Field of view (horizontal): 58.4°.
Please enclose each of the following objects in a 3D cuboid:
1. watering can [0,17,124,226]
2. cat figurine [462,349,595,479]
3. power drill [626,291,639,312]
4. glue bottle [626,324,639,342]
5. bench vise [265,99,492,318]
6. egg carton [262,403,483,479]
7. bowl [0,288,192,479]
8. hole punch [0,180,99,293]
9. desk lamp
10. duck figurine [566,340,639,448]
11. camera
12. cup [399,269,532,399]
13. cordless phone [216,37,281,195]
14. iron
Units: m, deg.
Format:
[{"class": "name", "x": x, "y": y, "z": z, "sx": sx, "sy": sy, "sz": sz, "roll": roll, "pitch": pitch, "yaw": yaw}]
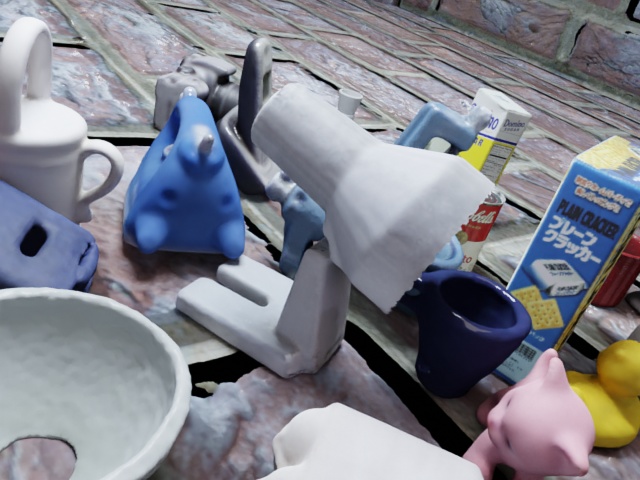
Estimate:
[{"class": "watering can", "x": -0.257, "y": -0.088, "z": 0.479, "sx": 0.173, "sy": 0.194, "sz": 0.100, "roll": -1, "pitch": 34, "yaw": -30}, {"class": "cat figurine", "x": 0.155, "y": 0.128, "z": 0.410, "sx": 0.067, "sy": 0.118, "sz": 0.128, "roll": 25, "pitch": 30, "yaw": 13}, {"class": "power drill", "x": 0.462, "y": 0.016, "z": 0.680, "sx": 0.076, "sy": 0.208, "sz": 0.229, "roll": 11, "pitch": 29, "yaw": -11}, {"class": "glue bottle", "x": 0.365, "y": 0.074, "z": 0.561, "sx": 0.078, "sy": 0.173, "sz": 0.037, "roll": 13, "pitch": 29, "yaw": -7}, {"class": "bench vise", "x": 0.057, "y": -0.035, "z": 0.534, "sx": 0.208, "sy": 0.220, "sz": 0.121, "roll": 10, "pitch": 29, "yaw": -13}, {"class": "egg carton", "x": 0.033, "y": 0.163, "z": 0.332, "sx": 0.150, "sy": 0.069, "sz": 0.107, "roll": 22, "pitch": 29, "yaw": 7}, {"class": "bowl", "x": -0.162, "y": 0.104, "z": 0.322, "sx": 0.167, "sy": 0.075, "sz": 0.167, "roll": 13, "pitch": 29, "yaw": -7}, {"class": "hole punch", "x": -0.223, "y": 0.013, "z": 0.431, "sx": 0.101, "sy": 0.091, "sz": 0.108, "roll": 10, "pitch": 29, "yaw": -12}, {"class": "desk lamp", "x": 0.004, "y": 0.002, "z": 0.447, "sx": 0.202, "sy": 0.213, "sz": 0.118, "roll": 27, "pitch": 30, "yaw": 17}, {"class": "duck figurine", "x": 0.252, "y": 0.126, "z": 0.500, "sx": 0.105, "sy": 0.086, "sz": 0.077, "roll": 0, "pitch": 33, "yaw": -29}, {"class": "camera", "x": -0.151, "y": -0.208, "z": 0.843, "sx": 0.136, "sy": 0.101, "sz": 0.143, "roll": 21, "pitch": 29, "yaw": 7}, {"class": "cup", "x": 0.105, "y": 0.081, "z": 0.488, "sx": 0.117, "sy": 0.095, "sz": 0.092, "roll": 24, "pitch": 29, "yaw": 12}, {"class": "cordless phone", "x": -0.074, "y": -0.163, "z": 0.720, "sx": 0.094, "sy": 0.185, "sz": 0.147, "roll": 16, "pitch": 29, "yaw": -2}, {"class": "iron", "x": -0.140, "y": -0.089, "z": 0.600, "sx": 0.119, "sy": 0.141, "sz": 0.257, "roll": 4, "pitch": 31, "yaw": -22}]
